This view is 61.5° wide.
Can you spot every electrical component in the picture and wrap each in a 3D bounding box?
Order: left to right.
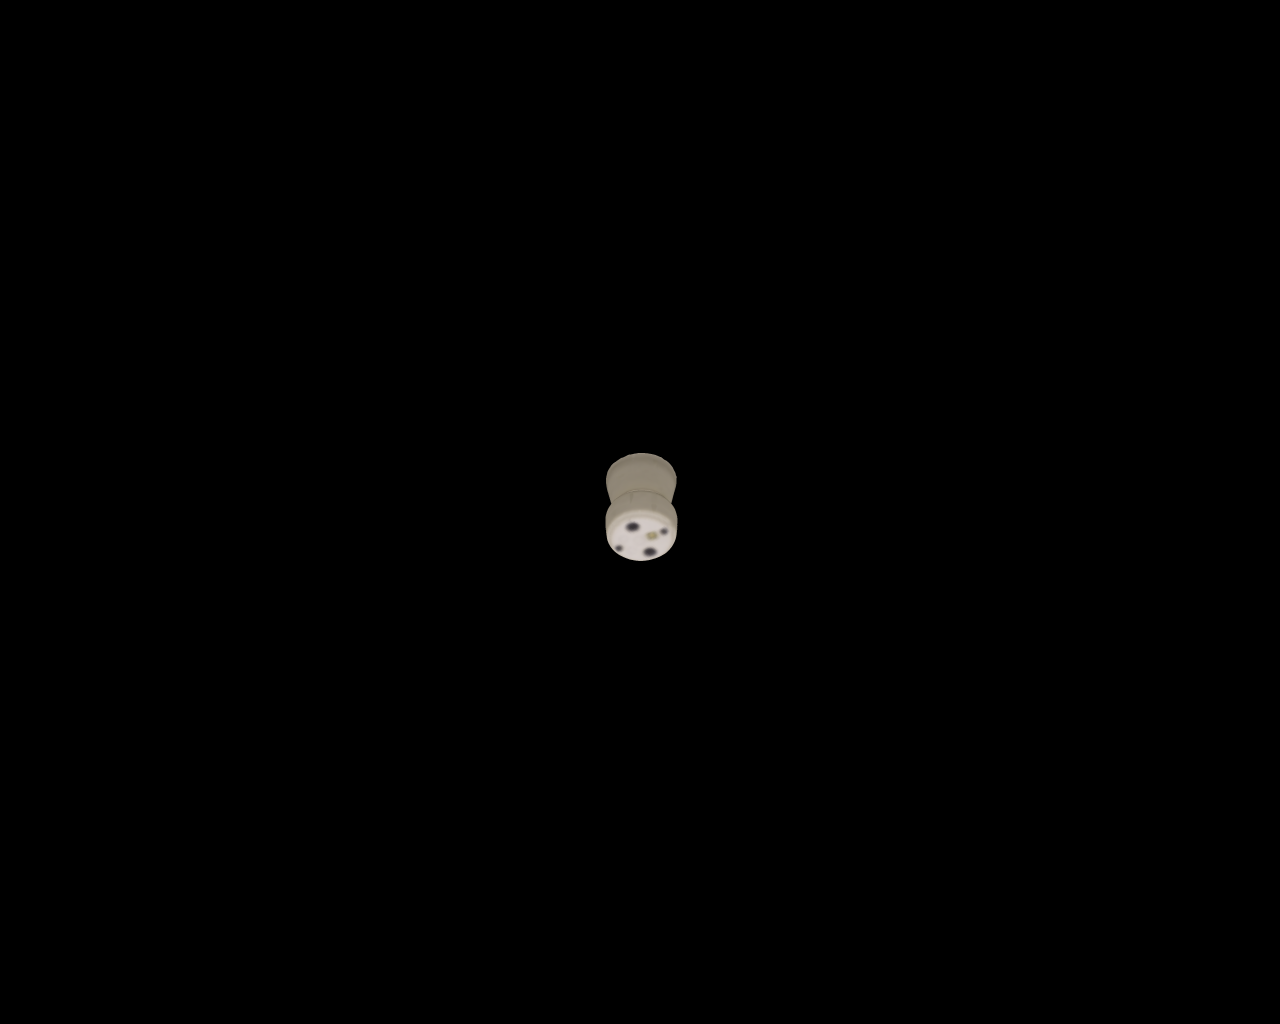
[{"bbox_3d":[0.001,-0.003,0.650,0.045,0.044,0.055,0,43,0],"label":"electrical component"}]
